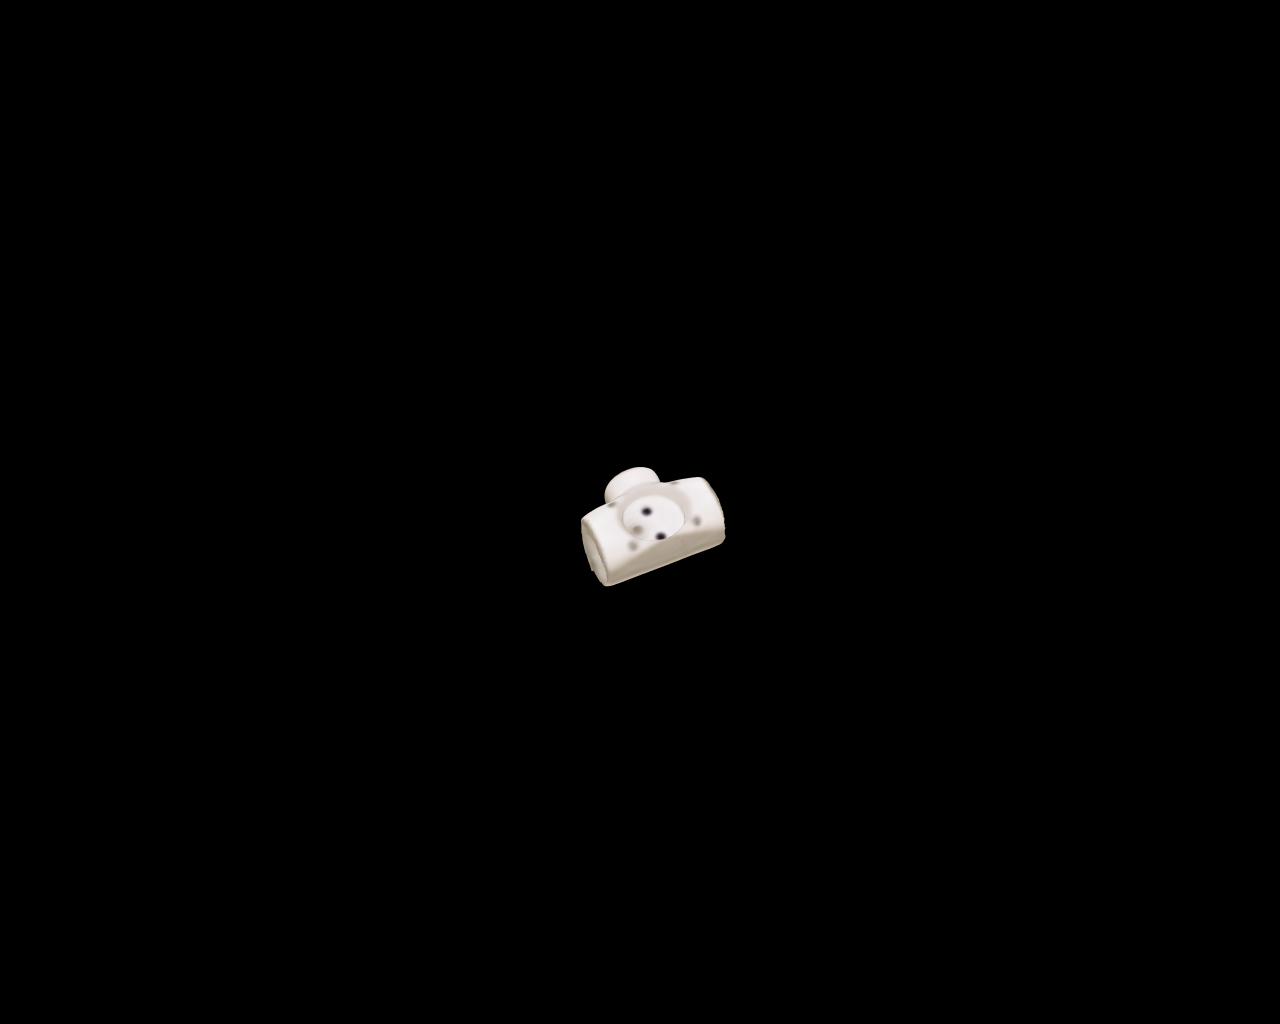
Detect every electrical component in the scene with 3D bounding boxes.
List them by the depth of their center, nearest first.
[{"bbox_3d":[0.001,-0.003,0.650,0.077,0.079,0.044,-20,-31,-13],"label":"electrical component"}]
